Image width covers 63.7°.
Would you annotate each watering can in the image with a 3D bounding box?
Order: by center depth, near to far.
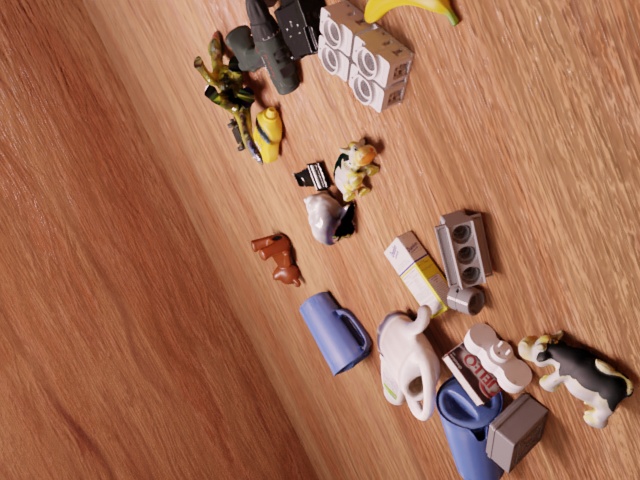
[{"bbox_3d":[0.205,0.238,1.157,0.228,0.104,0.341,-120,21,-60],"label":"watering can"}]

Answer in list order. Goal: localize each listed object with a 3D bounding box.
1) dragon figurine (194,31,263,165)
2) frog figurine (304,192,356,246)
[{"bbox_3d":[-0.232,-0.390,1.433,0.243,0.122,0.409,-62,-48,-86],"label":"dragon figurine"},{"bbox_3d":[0.004,-0.064,1.277,0.161,0.124,0.135,30,163,33],"label":"frog figurine"}]
